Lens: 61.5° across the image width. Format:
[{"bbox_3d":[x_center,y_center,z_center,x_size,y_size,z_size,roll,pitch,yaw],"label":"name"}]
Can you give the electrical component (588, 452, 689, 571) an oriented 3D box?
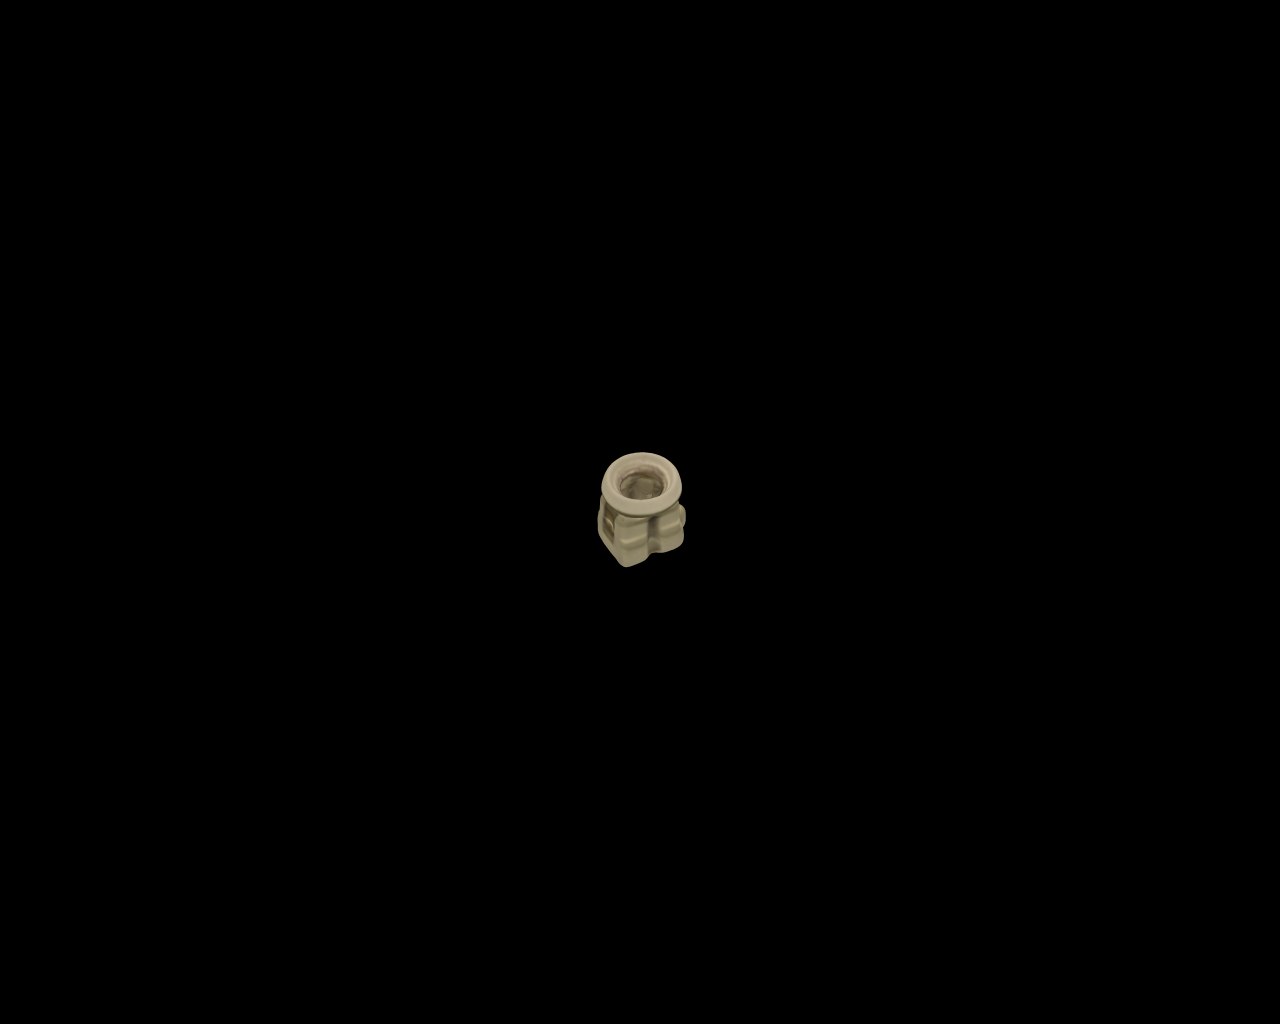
[{"bbox_3d":[0.001,-0.003,0.650,0.066,0.055,0.048,-22,49,-21],"label":"electrical component"}]
